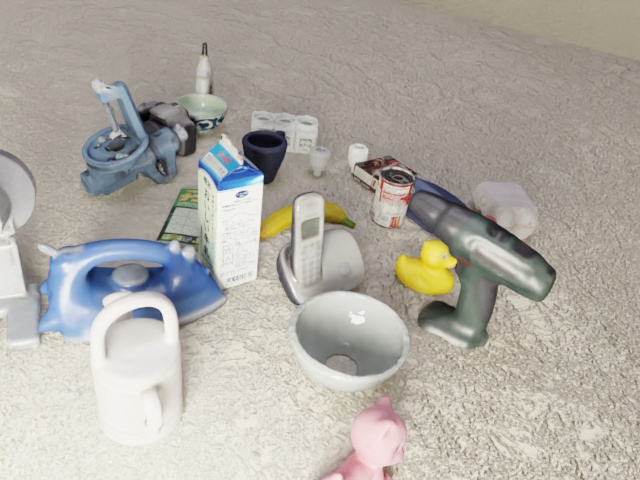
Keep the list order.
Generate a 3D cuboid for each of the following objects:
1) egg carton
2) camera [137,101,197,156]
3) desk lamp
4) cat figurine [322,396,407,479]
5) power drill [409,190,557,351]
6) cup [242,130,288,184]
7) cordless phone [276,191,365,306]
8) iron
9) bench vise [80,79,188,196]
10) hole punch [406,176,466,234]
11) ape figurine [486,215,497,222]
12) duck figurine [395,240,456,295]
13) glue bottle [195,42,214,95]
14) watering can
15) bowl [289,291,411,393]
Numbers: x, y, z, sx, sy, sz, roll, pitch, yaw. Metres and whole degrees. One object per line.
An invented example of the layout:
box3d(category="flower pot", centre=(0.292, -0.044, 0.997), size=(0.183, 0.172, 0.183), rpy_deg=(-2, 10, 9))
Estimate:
box3d(category="egg carton", centre=(0.373, -0.065, 1.164), size=(0.107, 0.069, 0.150), rpy_deg=(2, 36, -10))
box3d(category="camera", centre=(-0.351, -0.236, 1.207), size=(0.142, 0.101, 0.137), rpy_deg=(30, 41, 26))
box3d(category="desk lamp", centre=(-0.433, 0.008, 0.757), size=(0.118, 0.213, 0.202), rpy_deg=(-8, 39, -22))
box3d(category="cat figurine", centre=(0.050, 0.237, 0.634), size=(0.067, 0.118, 0.128), rpy_deg=(32, 41, 28))
box3d(category="power drill", centre=(0.215, 0.053, 0.847), size=(0.229, 0.208, 0.076), rpy_deg=(25, 39, 20))
box3d(category="cup", centre=(-0.109, -0.170, 1.177), size=(0.091, 0.095, 0.118), rpy_deg=(22, 38, 17))
box3d(category="cordless phone", centre=(0.008, 0.003, 0.888), size=(0.148, 0.185, 0.093), rpy_deg=(-20, 45, -34))
box3d(category="iron", centre=(-0.257, 0.050, 0.800), size=(0.259, 0.141, 0.118), rpy_deg=(-6, 38, -20))
box3d(category="bench vise", centre=(-0.351, -0.203, 1.060), size=(0.121, 0.220, 0.208), rpy_deg=(24, 38, 20))
box3d(category="hole punch", centre=(0.228, -0.080, 1.134), size=(0.101, 0.091, 0.108), rpy_deg=(-18, 44, -33))
box3d(category="ape figurine", centre=(0.294, -0.003, 1.041), size=(0.078, 0.092, 0.076), rpy_deg=(-2, 37, -15))
box3d(category="duck figurine", centre=(0.183, 0.037, 0.966), size=(0.104, 0.086, 0.077), rpy_deg=(15, 36, 8))
box3d(category="glue bottle", centre=(-0.276, -0.384, 1.365), size=(0.037, 0.173, 0.078), rpy_deg=(7, 36, -3))
box3d(category="watering can", centre=(-0.213, 0.131, 0.654), size=(0.172, 0.194, 0.101), rpy_deg=(31, 41, 28))
box3d(category="bowl", centre=(0.036, 0.150, 0.788), size=(0.167, 0.075, 0.167), rpy_deg=(6, 36, -4))
